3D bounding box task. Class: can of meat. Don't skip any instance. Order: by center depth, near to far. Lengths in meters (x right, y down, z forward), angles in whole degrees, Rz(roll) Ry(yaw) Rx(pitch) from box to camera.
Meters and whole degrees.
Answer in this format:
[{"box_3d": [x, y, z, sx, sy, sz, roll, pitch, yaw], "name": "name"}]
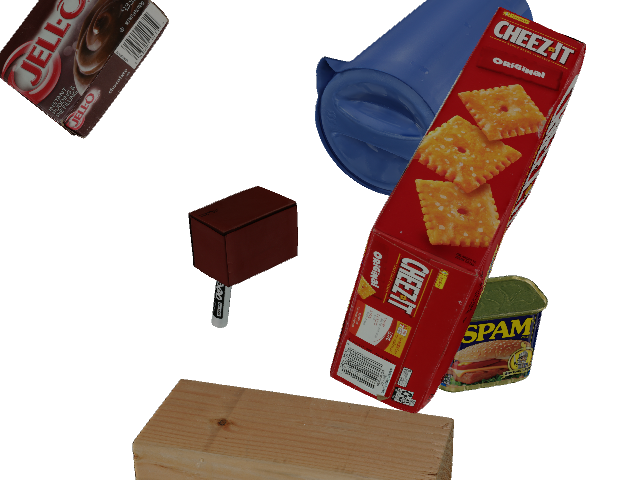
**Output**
[{"box_3d": [0.146, 0.085, 0.963, 0.102, 0.084, 0.057, -6, 32, -16], "name": "can of meat"}]

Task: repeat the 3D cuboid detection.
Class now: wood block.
[{"box_3d": [-0.016, 0.169, 0.751, 0.206, 0.090, 0.090, 6, 26, 15], "name": "wood block"}]

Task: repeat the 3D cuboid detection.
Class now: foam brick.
[{"box_3d": [-0.064, -0.005, 0.897, 0.078, 0.051, 0.053, -24, 34, -34], "name": "foam brick"}]

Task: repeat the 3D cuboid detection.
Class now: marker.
[{"box_3d": [-0.109, 0.049, 1.207, 0.020, 0.121, 0.020, 6, 38, -5], "name": "marker"}]

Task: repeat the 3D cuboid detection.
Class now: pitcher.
[{"box_3d": [0.118, -0.152, 1.017, 0.145, 0.149, 0.242, 9, 40, 34], "name": "pitcher"}]

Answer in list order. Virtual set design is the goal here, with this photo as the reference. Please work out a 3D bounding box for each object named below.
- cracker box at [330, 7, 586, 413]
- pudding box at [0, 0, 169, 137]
[{"box_3d": [0.090, -0.018, 0.683, 0.072, 0.213, 0.164, 25, -37, 10], "name": "cracker box"}, {"box_3d": [-0.180, -0.146, 0.797, 0.090, 0.113, 0.039, 36, -3, 26], "name": "pudding box"}]
